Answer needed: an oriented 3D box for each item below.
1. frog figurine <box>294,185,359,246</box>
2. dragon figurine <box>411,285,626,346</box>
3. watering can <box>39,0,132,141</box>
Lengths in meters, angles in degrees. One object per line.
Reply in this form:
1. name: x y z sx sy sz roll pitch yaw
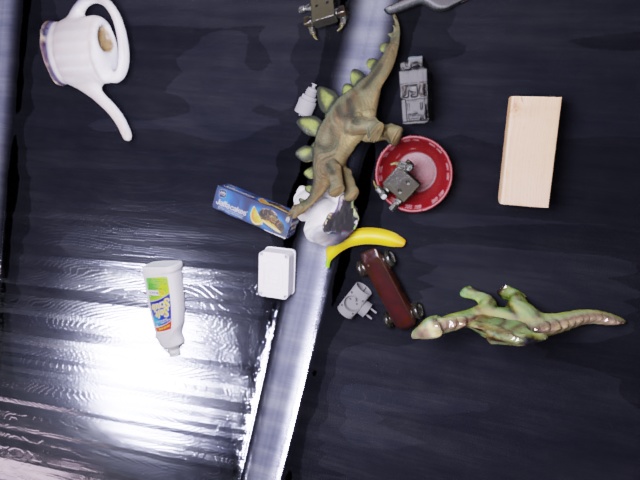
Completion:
1. frog figurine: 0.004 -0.058 1.154 0.160 0.121 0.138 13 78 48
2. dragon figurine: 0.386 0.171 1.003 0.409 0.244 0.121 -2 97 19
3. watering can: -0.559 -0.413 1.250 0.224 0.105 0.344 2 101 18
